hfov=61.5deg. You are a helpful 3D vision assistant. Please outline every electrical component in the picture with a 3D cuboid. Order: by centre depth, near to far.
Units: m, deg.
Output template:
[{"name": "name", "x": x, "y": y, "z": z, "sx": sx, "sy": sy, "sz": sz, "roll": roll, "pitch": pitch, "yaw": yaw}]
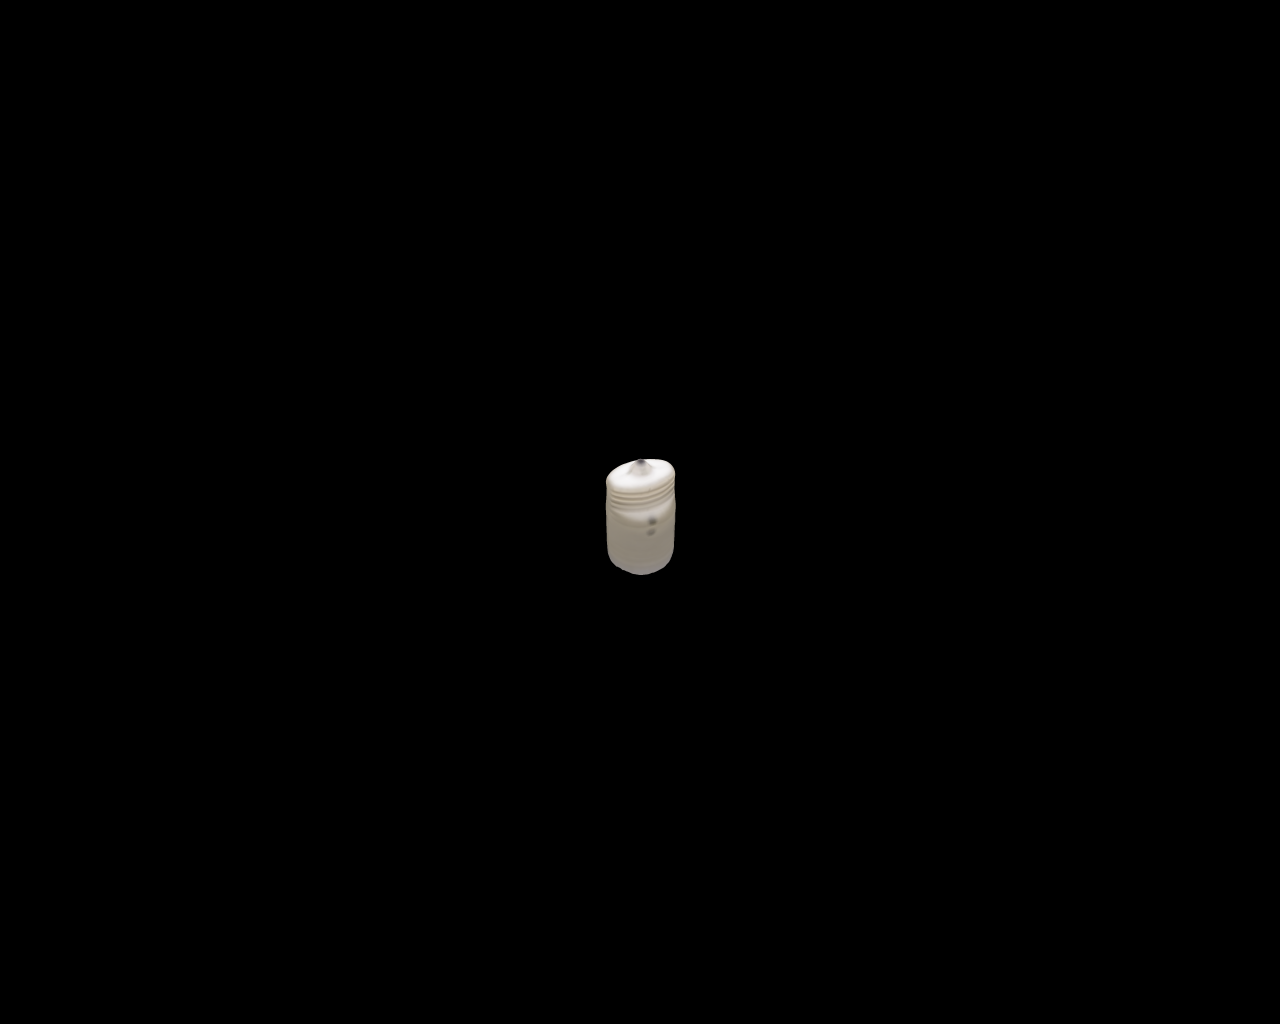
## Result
[{"name": "electrical component", "x": 0.001, "y": -0.003, "z": 0.650, "sx": 0.043, "sy": 0.080, "sz": 0.043, "roll": 0, "pitch": 45, "yaw": 0}]
